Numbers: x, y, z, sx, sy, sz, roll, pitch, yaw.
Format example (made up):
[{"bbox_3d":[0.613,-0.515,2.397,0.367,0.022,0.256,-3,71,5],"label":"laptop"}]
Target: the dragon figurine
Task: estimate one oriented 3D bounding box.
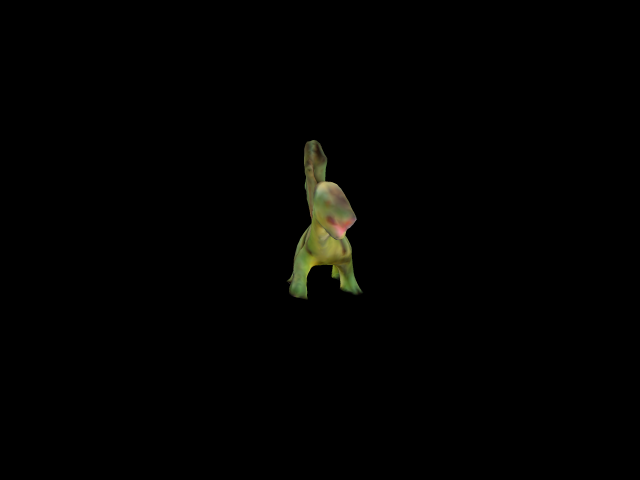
[{"bbox_3d":[0.003,-0.043,0.850,0.122,0.241,0.414,-1,11,-7],"label":"dragon figurine"}]
